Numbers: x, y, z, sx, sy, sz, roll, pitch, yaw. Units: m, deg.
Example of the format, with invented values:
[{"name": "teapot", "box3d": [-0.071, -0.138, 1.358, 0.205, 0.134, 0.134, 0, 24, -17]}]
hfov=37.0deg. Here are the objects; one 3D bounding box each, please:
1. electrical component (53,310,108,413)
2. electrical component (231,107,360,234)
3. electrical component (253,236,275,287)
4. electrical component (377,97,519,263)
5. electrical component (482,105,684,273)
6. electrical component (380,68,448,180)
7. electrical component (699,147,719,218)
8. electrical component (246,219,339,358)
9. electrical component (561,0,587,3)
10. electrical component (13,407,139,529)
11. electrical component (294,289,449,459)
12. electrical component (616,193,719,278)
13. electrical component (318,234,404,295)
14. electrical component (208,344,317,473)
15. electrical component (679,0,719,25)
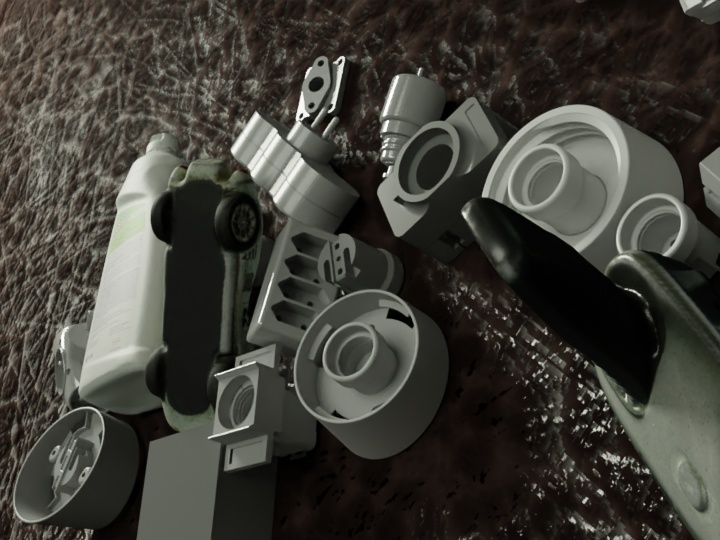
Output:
[{"name": "electrical component", "box3d": [-0.235, 0.072, 0.927, 0.077, 0.044, 0.079, 57, 140, 47]}, {"name": "electrical component", "box3d": [-0.041, -0.088, 0.807, 0.073, 0.052, 0.138, -55, 40, 11]}, {"name": "electrical component", "box3d": [-0.092, -0.013, 0.826, 0.040, 0.046, 0.040, -25, 53, 38]}, {"name": "electrical component", "box3d": [0.059, -0.057, 0.676, 0.089, 0.056, 0.050, -43, 43, 23]}, {"name": "electrical component", "box3d": [0.117, -0.040, 0.600, 0.108, 0.060, 0.108, -25, 53, 38]}, {"name": "electrical component", "box3d": [0.033, -0.098, 0.740, 0.040, 0.040, 0.078, 6, 74, 49]}, {"name": "electrical component", "box3d": [0.197, -0.035, 0.512, 0.048, 0.066, 0.055, -39, 57, 1]}, {"name": "electrical component", "box3d": [-0.048, 0.021, 0.756, 0.075, 0.047, 0.083, 133, 154, -62]}, {"name": "electrical component", "box3d": [0.123, -0.219, 0.662, 0.061, 0.096, 0.061, -31, 49, 34]}, {"name": "electrical component", "box3d": [-0.226, 0.160, 0.866, 0.099, 0.064, 0.099, -25, 53, 38]}, {"name": "electrical component", "box3d": [0.009, 0.064, 0.679, 0.099, 0.064, 0.099, -17, 54, 26]}, {"name": "electrical component", "box3d": [0.160, -0.012, 0.548, 0.040, 0.046, 0.040, -25, 52, 38]}, {"name": "electrical component", "box3d": [0.000, 0.000, 0.717, 0.040, 0.046, 0.040, -23, 54, 36]}, {"name": "electrical component", "box3d": [-0.062, 0.096, 0.720, 0.042, 0.064, 0.081, -21, 55, 41]}, {"name": "electrical component", "box3d": [0.219, -0.184, 0.561, 0.121, 0.079, 0.063, -27, 73, 36]}]
